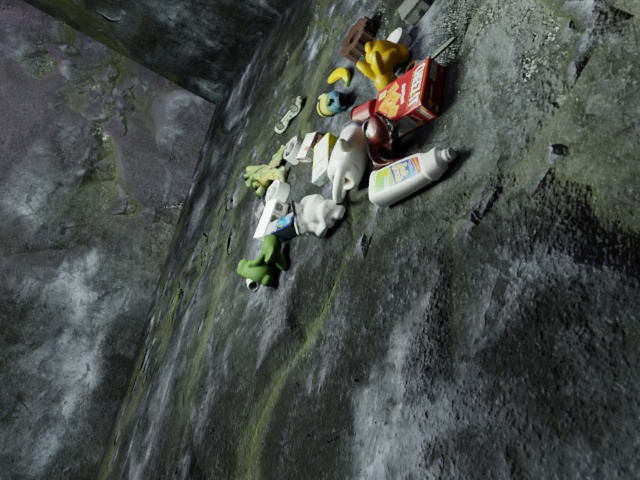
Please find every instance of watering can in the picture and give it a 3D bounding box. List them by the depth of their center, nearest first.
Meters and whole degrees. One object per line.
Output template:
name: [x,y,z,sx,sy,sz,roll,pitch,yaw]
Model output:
watering can: [0.083,-0.242,1.435,0.341,0.104,0.228,93,-165,-65]

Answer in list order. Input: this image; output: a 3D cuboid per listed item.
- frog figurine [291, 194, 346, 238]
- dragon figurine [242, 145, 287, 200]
frog figurine: [0.005,-0.079,1.564,0.159,0.120,0.140,-14,56,14]
dragon figurine: [-0.219,-0.316,2.228,0.241,0.120,0.418,-40,32,9]
